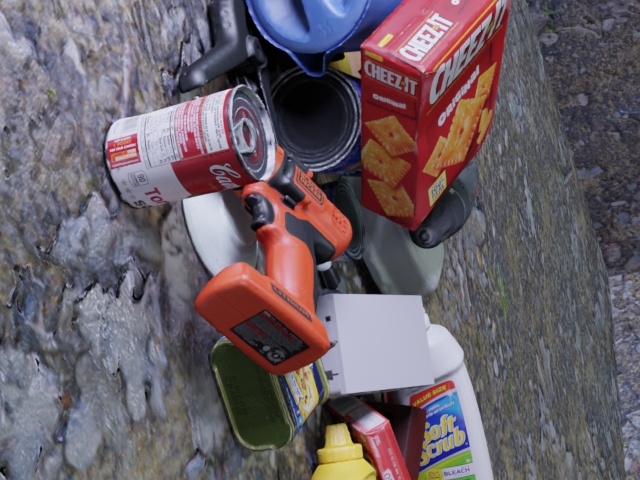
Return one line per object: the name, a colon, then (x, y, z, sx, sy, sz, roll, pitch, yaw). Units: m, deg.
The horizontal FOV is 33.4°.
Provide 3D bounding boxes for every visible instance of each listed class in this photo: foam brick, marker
foam brick: (0.073, 0.205, 1.084, 0.051, 0.053, 0.078, 30, 65, -62)
marker: (-0.007, 0.001, 1.056, 0.020, 0.020, 0.121, -74, 146, -52)

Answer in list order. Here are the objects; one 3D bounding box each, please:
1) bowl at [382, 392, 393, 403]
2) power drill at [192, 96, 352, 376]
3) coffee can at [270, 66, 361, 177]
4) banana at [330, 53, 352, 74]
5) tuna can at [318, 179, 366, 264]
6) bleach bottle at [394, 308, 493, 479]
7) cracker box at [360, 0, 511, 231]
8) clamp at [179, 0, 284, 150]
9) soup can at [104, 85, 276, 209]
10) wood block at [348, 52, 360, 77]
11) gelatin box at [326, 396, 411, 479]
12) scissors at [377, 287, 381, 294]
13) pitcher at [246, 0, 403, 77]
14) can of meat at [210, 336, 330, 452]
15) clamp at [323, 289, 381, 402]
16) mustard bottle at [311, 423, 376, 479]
bowl: (0.124, 0.185, 1.253, 0.162, 0.055, 0.162, -11, 90, -70)
power drill: (-0.045, -0.005, 0.816, 0.184, 0.057, 0.187, 42, 33, -28)
coffee can: (0.015, -0.115, 1.057, 0.140, 0.103, 0.103, -4, 83, -69)
banana: (0.022, -0.175, 1.210, 0.069, 0.037, 0.198, -98, 172, -73)
tuna can: (0.017, -0.019, 1.109, 0.086, 0.034, 0.086, -12, 90, -70)
bleach bottle: (0.118, 0.187, 1.146, 0.068, 0.103, 0.251, -77, 153, -64)
cracker box: (0.108, -0.137, 0.995, 0.164, 0.072, 0.214, -50, 156, -29)
clamp: (-0.073, -0.163, 0.943, 0.164, 0.036, 0.210, 45, 36, -54)
soup can: (-0.091, -0.064, 0.747, 0.068, 0.102, 0.068, -12, 90, -69)
wood block: (0.062, -0.260, 1.282, 0.090, 0.090, 0.206, -66, 140, -57)
gelatin box: (0.045, 0.193, 1.008, 0.089, 0.030, 0.073, 25, -42, 63)
scissors: (0.107, 0.045, 1.314, 0.096, 0.016, 0.201, 52, 29, -19)
pitcher: (0.050, -0.250, 1.003, 0.145, 0.149, 0.242, 52, 31, 15)
can of meat: (-0.040, 0.107, 0.856, 0.083, 0.058, 0.102, -45, 120, -64)
clamp: (0.046, 0.091, 1.121, 0.171, 0.039, 0.120, -41, 123, -65)
mustard bottle: (0.028, 0.260, 0.949, 0.096, 0.058, 0.191, 20, 61, -69)
